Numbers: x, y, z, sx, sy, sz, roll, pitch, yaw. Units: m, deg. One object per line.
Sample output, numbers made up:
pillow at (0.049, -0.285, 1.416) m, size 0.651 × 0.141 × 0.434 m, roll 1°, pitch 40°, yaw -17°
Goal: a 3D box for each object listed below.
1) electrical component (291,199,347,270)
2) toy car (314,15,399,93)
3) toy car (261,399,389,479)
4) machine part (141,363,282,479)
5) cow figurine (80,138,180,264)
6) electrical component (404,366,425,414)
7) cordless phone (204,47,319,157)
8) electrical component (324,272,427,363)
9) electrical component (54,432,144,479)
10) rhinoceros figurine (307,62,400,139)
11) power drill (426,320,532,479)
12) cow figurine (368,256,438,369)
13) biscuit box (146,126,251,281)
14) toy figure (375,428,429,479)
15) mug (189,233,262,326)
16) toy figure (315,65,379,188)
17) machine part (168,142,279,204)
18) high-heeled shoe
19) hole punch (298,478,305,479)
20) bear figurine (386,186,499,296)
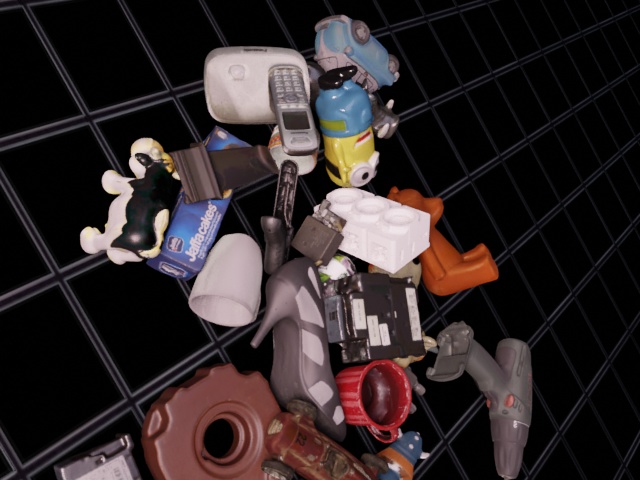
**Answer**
electrical component at (-0.003, -0.001, 0.750) m, size 0.102 × 0.078 × 0.045 m, roll -54°, pitch 145°, yaw 6°
toy car at (0.051, -0.293, 0.907) m, size 0.161 × 0.109 × 0.103 m, roll 33°, pitch 82°, yaw -34°
toy car at (0.015, 0.277, 0.655) m, size 0.202 × 0.053 × 0.089 m, roll 42°, pitch 50°, yaw -20°
machine part at (-0.119, 0.236, 0.642) m, size 0.179 × 0.056 × 0.179 m, roll 11°, pitch 69°, yaw -30°
cow figurine at (-0.208, -0.054, 0.641) m, size 0.068 × 0.098 × 0.167 m, roll 42°, pitch 53°, yaw -50°
electrical component at (0.121, 0.220, 0.827) m, size 0.094 × 0.021 × 0.063 m, roll 45°, pitch 56°, yaw -13°
cordless phone at (-0.079, -0.175, 0.727) m, size 0.147 × 0.088 × 0.184 m, roll -4°, pitch 53°, yaw -14°
electrical component at (0.070, 0.102, 0.708) m, size 0.134 × 0.058 × 0.115 m, roll 7°, pitch 69°, yaw -35°
electrical component at (-0.246, 0.258, 0.555) m, size 0.119 × 0.048 × 0.075 m, roll -16°, pitch 84°, yaw -38°
rhinoceros figurine at (0.037, -0.220, 0.858) m, size 0.190 × 0.112 × 0.073 m, roll 26°, pitch 58°, yaw -16°
power drill at (0.276, 0.246, 0.887) m, size 0.207 × 0.086 × 0.232 m, roll 34°, pitch 57°, yaw -16°
cow figurine at (0.118, 0.105, 0.827) m, size 0.127 × 0.085 × 0.195 m, roll 22°, pitch 59°, yaw -25°
biscuit box at (-0.155, -0.049, 0.704) m, size 0.059 × 0.063 × 0.202 m, roll 29°, pitch 61°, yaw -23°
toy figure at (0.094, 0.330, 0.753) m, size 0.154 × 0.058 × 0.064 m, roll -40°, pitch 104°, yaw -40°
mug at (-0.107, 0.052, 0.698) m, size 0.109 × 0.081 × 0.107 m, roll 46°, pitch 44°, yaw -42°
toy figure at (0.039, -0.161, 0.787) m, size 0.082 × 0.089 × 0.179 m, roll -24°, pitch 124°, yaw -10°
machine part at (-0.117, -0.091, 0.679) m, size 0.139 × 0.039 × 0.084 m, roll -16°, pitch 82°, yaw -37°
high-heeled shoe at (-0.006, 0.146, 0.717) m, size 0.145 × 0.086 × 0.248 m, roll -54°, pitch 127°, yaw -35°
hole punch at (-0.017, 0.366, 0.650) m, size 0.142 × 0.092 × 0.116 m, roll 49°, pitch 51°, yaw -7°
bear figurine at (0.195, -0.012, 0.892) m, size 0.195 × 0.132 × 0.120 m, roll 66°, pitch 15°, yaw -4°
